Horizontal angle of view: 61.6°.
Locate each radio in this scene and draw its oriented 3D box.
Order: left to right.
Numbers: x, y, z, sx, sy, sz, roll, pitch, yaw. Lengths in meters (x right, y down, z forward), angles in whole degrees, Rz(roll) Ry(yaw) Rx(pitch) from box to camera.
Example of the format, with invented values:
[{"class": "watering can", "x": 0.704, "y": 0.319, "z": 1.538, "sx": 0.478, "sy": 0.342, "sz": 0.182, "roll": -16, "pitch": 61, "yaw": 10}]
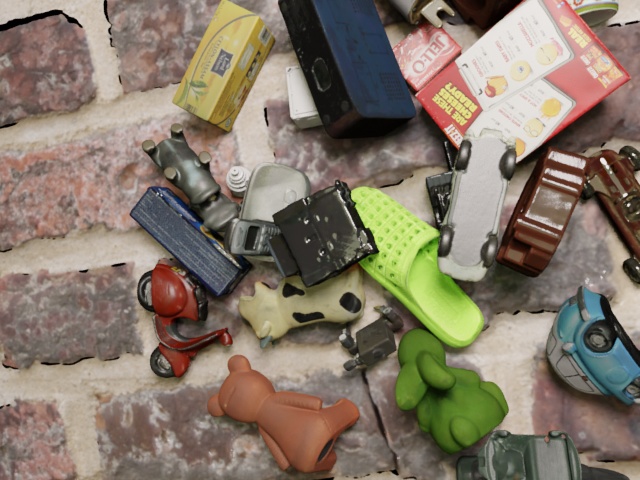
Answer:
[{"class": "radio", "x": 0.037, "y": -0.259, "z": 0.759, "sx": 0.073, "sy": 0.131, "sz": 0.229, "roll": -27, "pitch": 83, "yaw": 48}]

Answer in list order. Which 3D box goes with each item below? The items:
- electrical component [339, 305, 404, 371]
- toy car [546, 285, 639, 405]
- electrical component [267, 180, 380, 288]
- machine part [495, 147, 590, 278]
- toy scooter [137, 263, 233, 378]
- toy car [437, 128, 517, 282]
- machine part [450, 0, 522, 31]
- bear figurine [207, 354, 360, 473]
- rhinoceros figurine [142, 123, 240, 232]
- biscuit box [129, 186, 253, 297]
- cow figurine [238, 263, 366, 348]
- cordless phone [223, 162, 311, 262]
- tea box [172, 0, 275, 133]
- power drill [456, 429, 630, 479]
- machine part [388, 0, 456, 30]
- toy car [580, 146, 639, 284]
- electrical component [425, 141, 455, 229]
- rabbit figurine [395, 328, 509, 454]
[{"class": "electrical component", "x": 0.074, "y": 0.141, "z": 0.794, "sx": 0.102, "sy": 0.078, "sz": 0.045, "roll": -31, "pitch": 109, "yaw": 19}, {"class": "toy car", "x": 0.364, "y": 0.150, "z": 0.726, "sx": 0.103, "sy": 0.109, "sz": 0.161, "roll": -32, "pitch": 96, "yaw": 32}, {"class": "electrical component", "x": -0.002, "y": -0.002, "z": 0.731, "sx": 0.134, "sy": 0.058, "sz": 0.115, "roll": -30, "pitch": 80, "yaw": 15}, {"class": "machine part", "x": 0.285, "y": -0.036, "z": 0.701, "sx": 0.056, "sy": 0.179, "sz": 0.179, "roll": 24, "pitch": 95, "yaw": 13}, {"class": "toy scooter", "x": -0.208, "y": 0.123, "z": 0.844, "sx": 0.135, "sy": 0.075, "sz": 0.183, "roll": -8, "pitch": 92, "yaw": 11}, {"class": "toy car", "x": 0.203, "y": -0.046, "z": 0.702, "sx": 0.074, "sy": 0.056, "sz": 0.201, "roll": 12, "pitch": 90, "yaw": 11}, {"class": "machine part", "x": 0.200, "y": -0.395, "z": 0.697, "sx": 0.087, "sy": 0.201, "sz": 0.201, "roll": -35, "pitch": 83, "yaw": 7}, {"class": "bear figurine", "x": -0.061, "y": 0.259, "z": 0.810, "sx": 0.196, "sy": 0.132, "sz": 0.120, "roll": 26, "pitch": 94, "yaw": 28}, {"class": "rhinoceros figurine", "x": -0.197, "y": -0.090, "z": 0.826, "sx": 0.073, "sy": 0.112, "sz": 0.190, "roll": -35, "pitch": 69, "yaw": -18}, {"class": "biscuit box", "x": -0.204, "y": -0.001, "z": 0.850, "sx": 0.203, "sy": 0.059, "sz": 0.063, "roll": 42, "pitch": 99, "yaw": 8}, {"class": "cow figurine", "x": -0.028, "y": 0.094, "z": 0.807, "sx": 0.195, "sy": 0.085, "sz": 0.127, "roll": -4, "pitch": 83, "yaw": 11}, {"class": "cordless phone", "x": -0.087, "y": -0.042, "z": 0.764, "sx": 0.089, "sy": 0.184, "sz": 0.146, "roll": 14, "pitch": 93, "yaw": 15}, {"class": "tea box", "x": -0.144, "y": -0.259, "z": 0.819, "sx": 0.068, "sy": 0.098, "sz": 0.169, "roll": 30, "pitch": 94, "yaw": 9}, {"class": "power drill", "x": 0.289, "y": 0.299, "z": 0.692, "sx": 0.232, "sy": 0.207, "sz": 0.086, "roll": -6, "pitch": 64, "yaw": 19}, {"class": "machine part", "x": 0.107, "y": -0.389, "z": 0.764, "sx": 0.079, "sy": 0.079, "sz": 0.243, "roll": -39, "pitch": 71, "yaw": 9}, {"class": "toy car", "x": 0.428, "y": -0.032, "z": 0.730, "sx": 0.089, "sy": 0.053, "sz": 0.202, "roll": -29, "pitch": 84, "yaw": 7}, {"class": "electrical component", "x": 0.177, "y": -0.077, "z": 0.767, "sx": 0.048, "sy": 0.075, "sz": 0.119, "roll": -15, "pitch": 92, "yaw": 11}, {"class": "rabbit figurine", "x": 0.158, "y": 0.204, "z": 0.747, "sx": 0.121, "sy": 0.159, "sz": 0.170, "roll": -41, "pitch": 67, "yaw": 19}]
